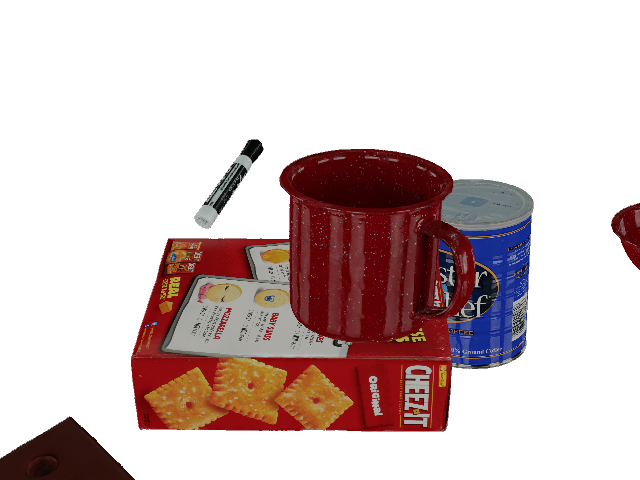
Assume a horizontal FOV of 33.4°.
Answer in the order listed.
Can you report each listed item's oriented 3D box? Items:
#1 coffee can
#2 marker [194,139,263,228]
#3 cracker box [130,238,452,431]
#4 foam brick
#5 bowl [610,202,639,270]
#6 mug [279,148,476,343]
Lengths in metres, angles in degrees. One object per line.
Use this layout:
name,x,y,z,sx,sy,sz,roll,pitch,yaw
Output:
coffee can,0.135,0.028,0.952,0.103,0.140,0.103,-2,24,1
marker,-0.091,-0.060,1.080,0.020,0.121,0.020,20,-37,15
cracker box,-0.018,0.066,0.782,0.213,0.072,0.164,1,29,2
foam brick,-0.110,0.130,0.482,0.052,0.051,0.078,-31,44,-31
bowl,0.382,0.009,1.102,0.162,0.055,0.162,-3,23,1
mug,0.033,0.006,0.579,0.117,0.081,0.093,19,30,35
